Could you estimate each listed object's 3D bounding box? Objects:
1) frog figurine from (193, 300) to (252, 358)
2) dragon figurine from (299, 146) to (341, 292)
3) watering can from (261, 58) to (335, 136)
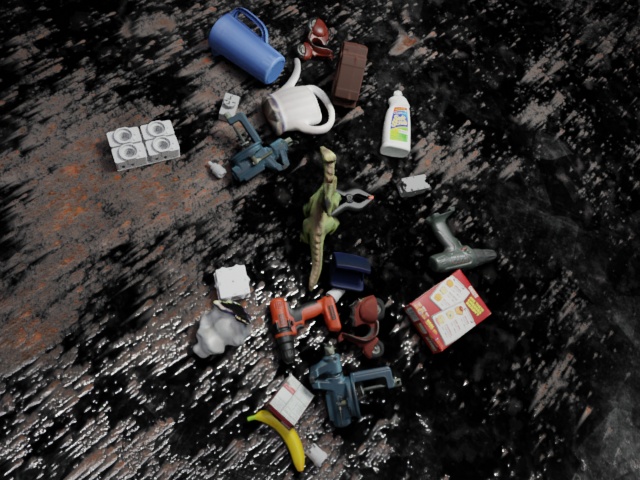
[{"bbox_3d":[-0.264,0.249,1.391,0.137,0.124,0.158,29,101,-11],"label":"frog figurine"},{"bbox_3d":[0.005,-0.075,1.482,0.122,0.239,0.417,4,69,-1],"label":"dragon figurine"},{"bbox_3d":[-0.091,-0.467,1.707,0.225,0.101,0.354,-18,60,-17],"label":"watering can"}]
